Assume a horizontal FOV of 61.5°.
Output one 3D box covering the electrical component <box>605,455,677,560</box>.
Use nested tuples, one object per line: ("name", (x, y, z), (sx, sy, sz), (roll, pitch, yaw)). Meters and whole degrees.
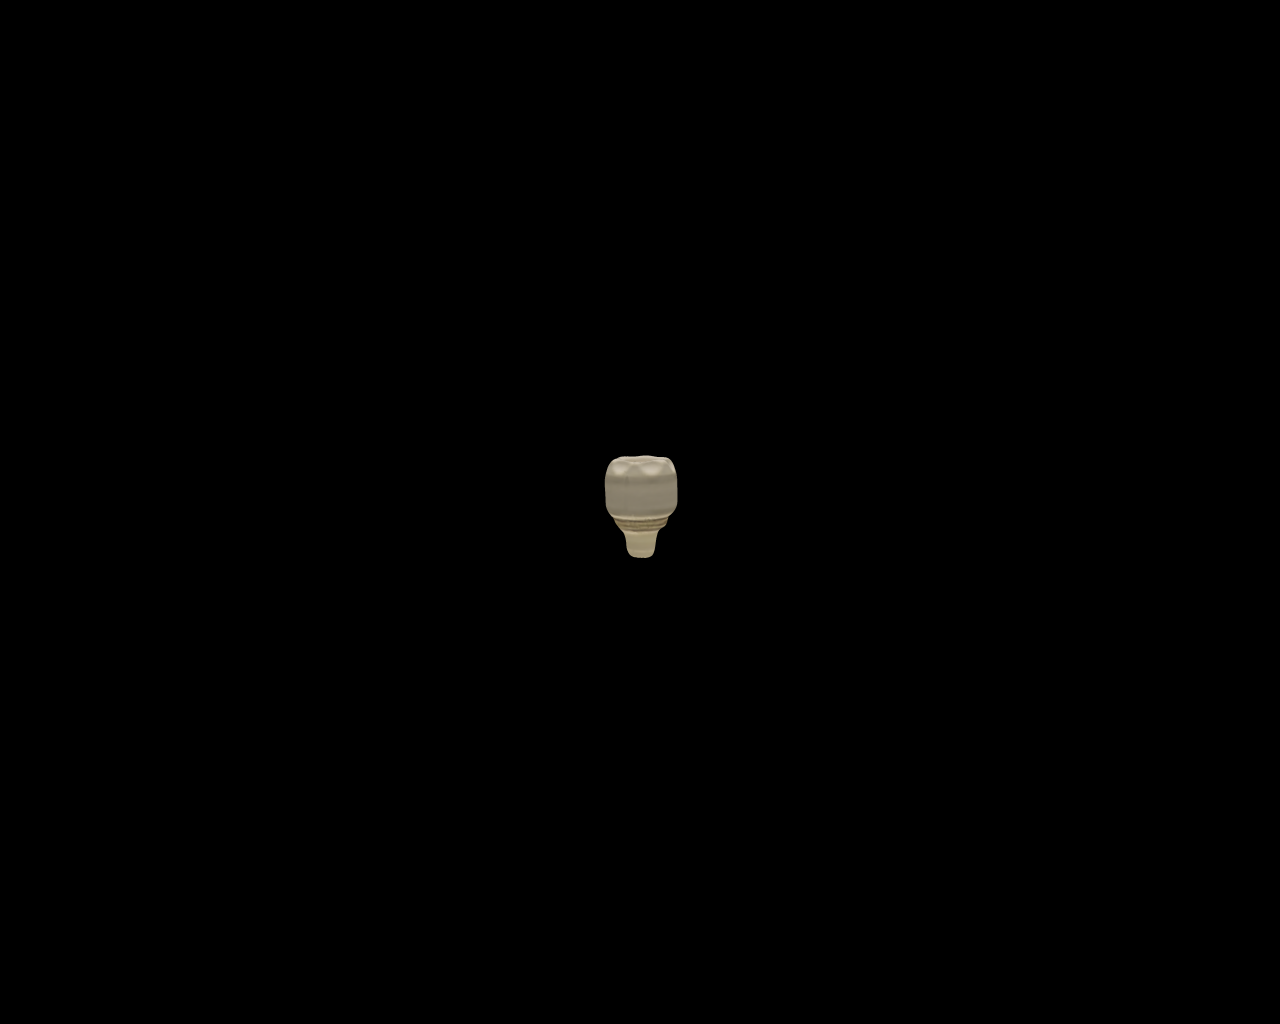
("electrical component", (0.001, -0.003, 0.650), (0.043, 0.062, 0.043), (0, 9, 0))
